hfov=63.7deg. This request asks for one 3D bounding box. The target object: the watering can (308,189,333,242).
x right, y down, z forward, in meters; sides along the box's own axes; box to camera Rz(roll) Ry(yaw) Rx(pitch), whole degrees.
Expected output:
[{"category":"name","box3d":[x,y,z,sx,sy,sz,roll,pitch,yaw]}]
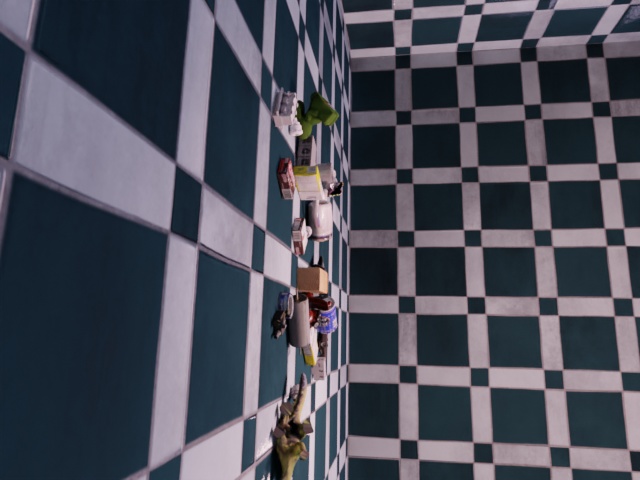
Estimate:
[{"category":"watering can","box3d":[0.007,-0.114,2.258,0.351,0.104,0.222,-54,143,-76]}]

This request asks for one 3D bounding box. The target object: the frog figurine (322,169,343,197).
[{"category":"frog figurine","box3d":[0.040,-0.299,2.602,0.162,0.122,0.135,54,2,26]}]

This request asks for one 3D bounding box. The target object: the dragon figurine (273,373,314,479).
[{"category":"dragon figurine","box3d":[-0.098,0.651,1.644,0.419,0.122,0.238,-72,177,-60]}]
